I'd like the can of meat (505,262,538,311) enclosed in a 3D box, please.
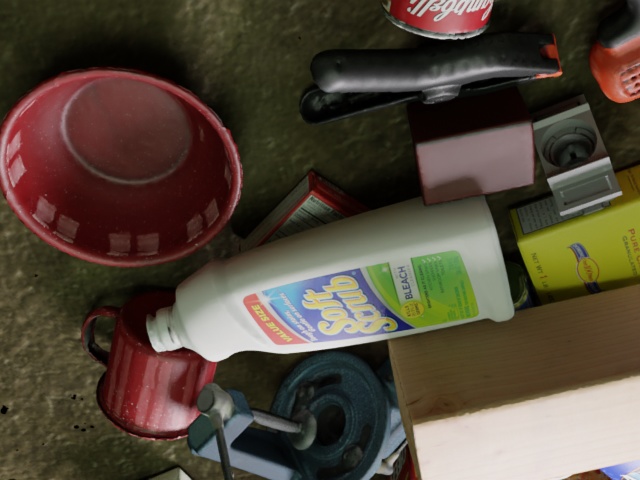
[{"bbox_3d":[0.122,0.069,0.822,0.102,0.057,0.084,-16,130,17],"label":"can of meat"}]

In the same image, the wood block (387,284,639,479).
[{"bbox_3d":[0.162,0.108,0.758,0.206,0.091,0.090,-13,127,0],"label":"wood block"}]

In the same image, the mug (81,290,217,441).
[{"bbox_3d":[-0.132,0.088,0.824,0.117,0.093,0.082,25,124,13],"label":"mug"}]

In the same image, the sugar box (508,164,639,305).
[{"bbox_3d":[0.236,-0.007,0.776,0.176,0.048,0.093,-19,128,15],"label":"sugar box"}]

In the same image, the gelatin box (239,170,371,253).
[{"bbox_3d":[-0.005,0.001,0.786,0.073,0.030,0.089,32,119,-24],"label":"gelatin box"}]

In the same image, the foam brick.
[{"bbox_3d":[0.101,-0.065,0.715,0.078,0.053,0.051,-11,127,6],"label":"foam brick"}]

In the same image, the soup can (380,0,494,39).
[{"bbox_3d":[0.076,-0.178,0.619,0.068,0.068,0.102,5,128,-5],"label":"soup can"}]

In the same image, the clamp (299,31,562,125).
[{"bbox_3d":[0.067,-0.105,0.663,0.171,0.120,0.039,-12,92,3],"label":"clamp"}]

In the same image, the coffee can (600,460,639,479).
[{"bbox_3d":[0.277,0.162,0.878,0.103,0.103,0.140,-37,122,25],"label":"coffee can"}]

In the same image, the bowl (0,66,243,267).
[{"bbox_3d":[-0.132,-0.059,0.718,0.162,0.055,0.162,-1,129,-1],"label":"bowl"}]

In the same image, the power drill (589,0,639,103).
[{"bbox_3d":[0.221,-0.184,0.624,0.185,0.057,0.187,-27,125,19],"label":"power drill"}]

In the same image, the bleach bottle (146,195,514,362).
[{"bbox_3d":[0.003,0.039,0.754,0.251,0.068,0.102,-16,127,6],"label":"bleach bottle"}]

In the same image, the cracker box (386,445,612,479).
[{"bbox_3d":[0.162,0.259,0.976,0.213,0.072,0.164,10,127,-8],"label":"cracker box"}]
